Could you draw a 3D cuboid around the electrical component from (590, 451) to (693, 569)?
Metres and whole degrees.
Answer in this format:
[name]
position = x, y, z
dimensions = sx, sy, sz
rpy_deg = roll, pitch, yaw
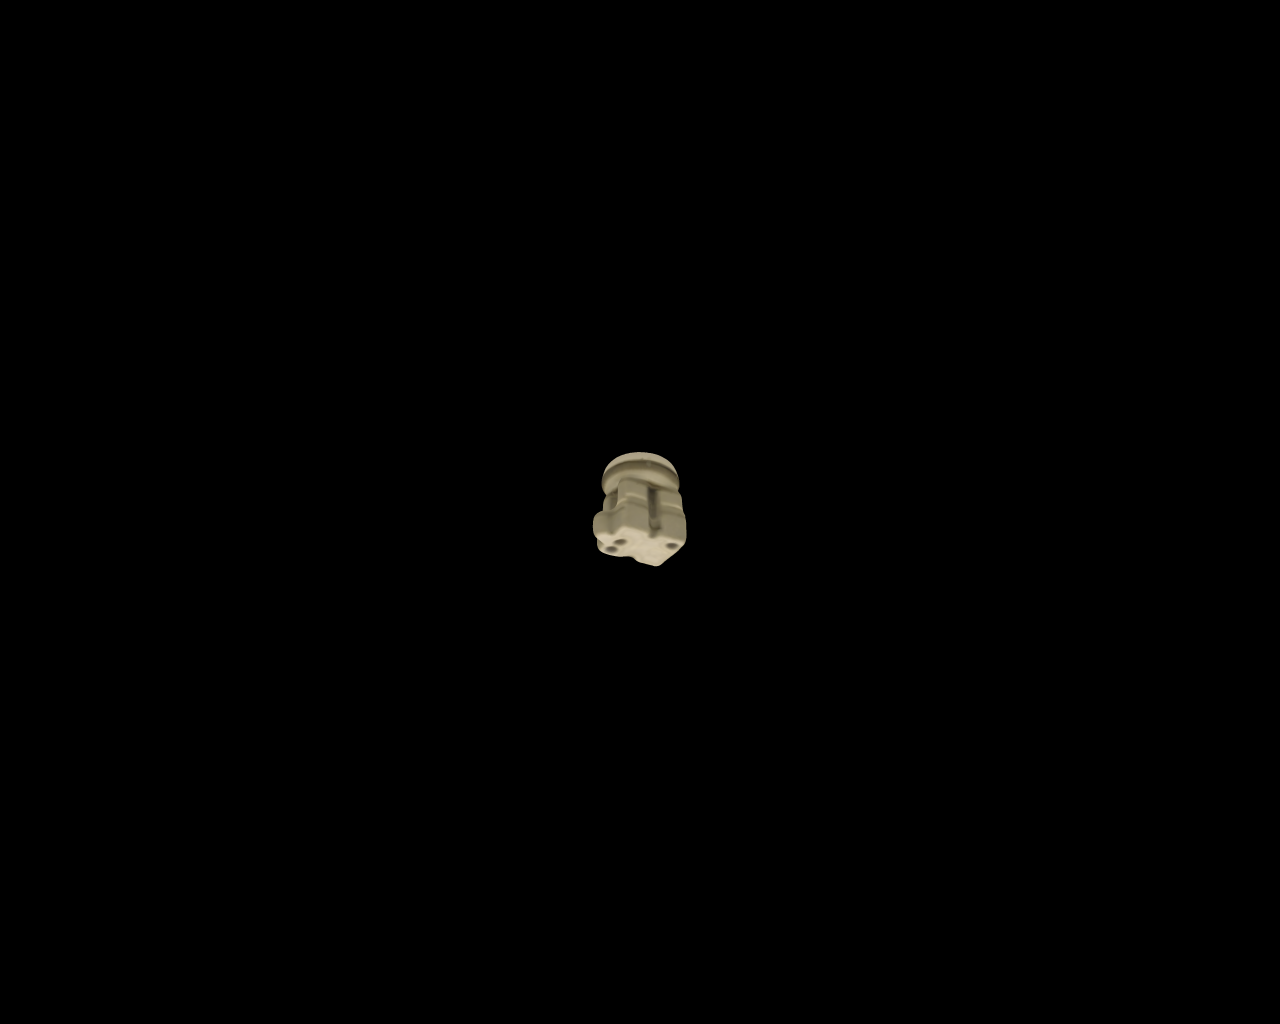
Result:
[electrical component]
position = 0.001, -0.003, 0.650
dimensions = 0.066, 0.055, 0.048
rpy_deg = 17, -36, -24
